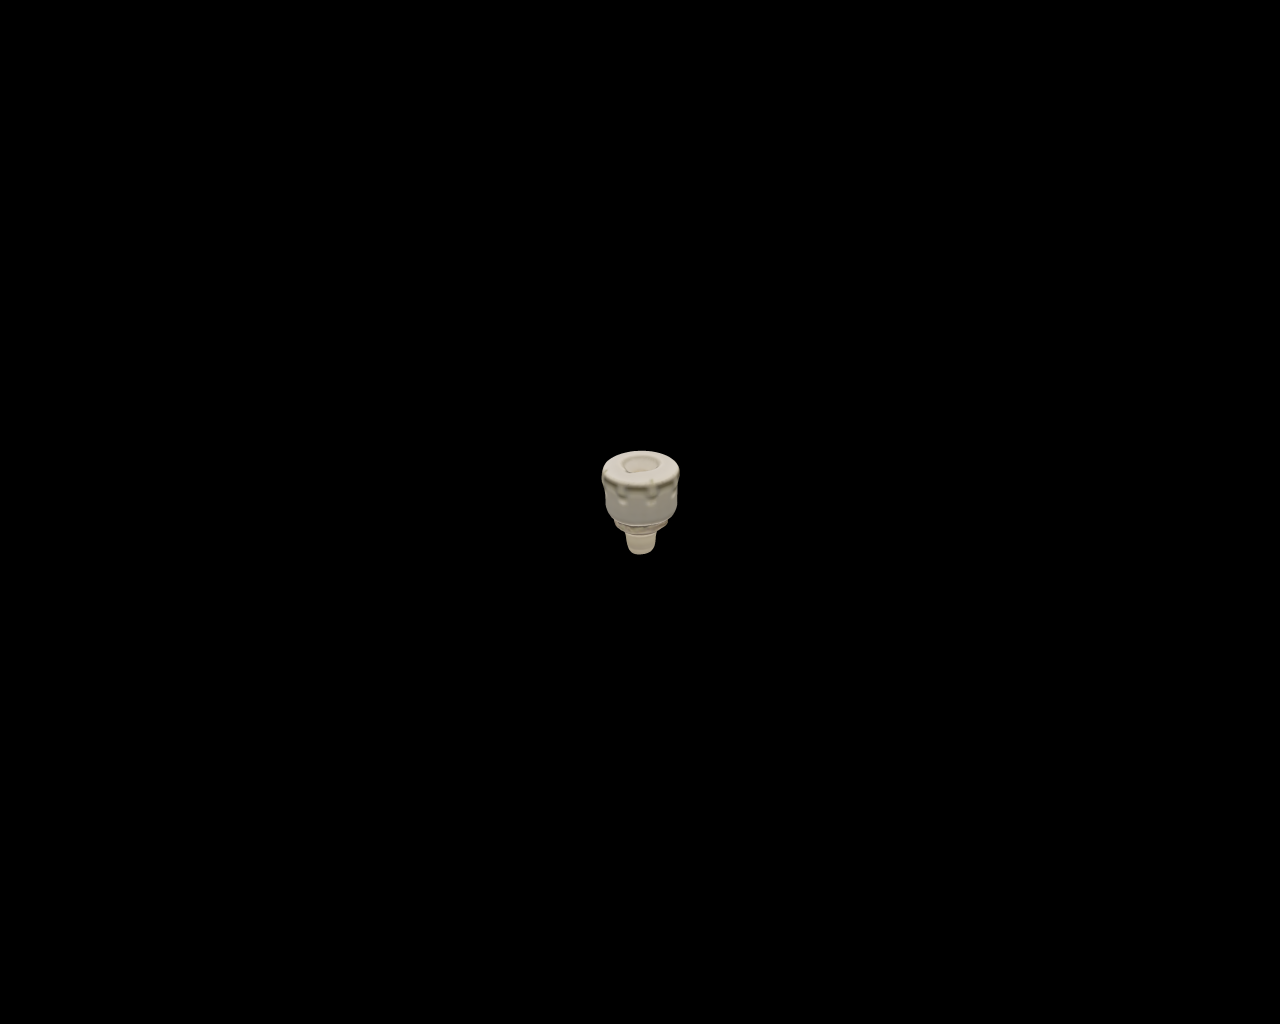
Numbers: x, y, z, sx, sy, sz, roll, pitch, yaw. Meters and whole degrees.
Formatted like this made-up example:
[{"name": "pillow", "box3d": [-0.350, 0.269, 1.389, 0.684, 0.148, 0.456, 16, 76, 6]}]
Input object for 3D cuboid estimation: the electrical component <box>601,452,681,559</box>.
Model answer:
[{"name": "electrical component", "box3d": [0.001, -0.003, 0.650, 0.048, 0.062, 0.048, 0, 27, 0]}]
